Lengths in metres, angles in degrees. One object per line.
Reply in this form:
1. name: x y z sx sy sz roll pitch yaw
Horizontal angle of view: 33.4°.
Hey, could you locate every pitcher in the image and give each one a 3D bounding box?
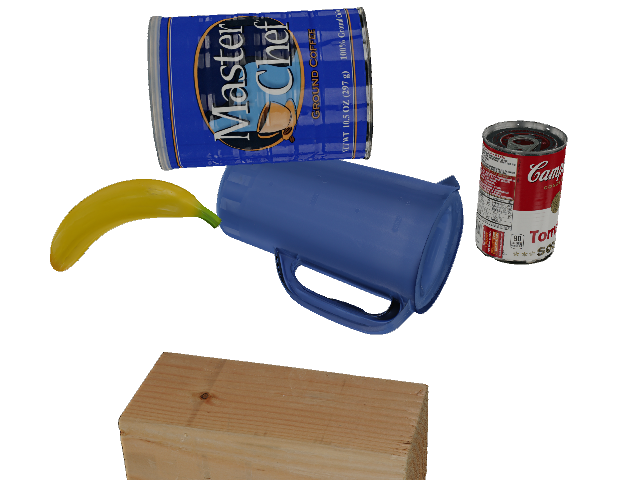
1. pitcher: 0.014 -0.013 1.100 0.243 0.145 0.149 18 24 21

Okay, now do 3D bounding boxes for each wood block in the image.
1. wood block: -0.030 0.152 0.780 0.206 0.090 0.090 6 30 14

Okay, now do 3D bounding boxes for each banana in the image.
1. banana: -0.190 -0.018 0.997 0.198 0.069 0.037 -14 18 28

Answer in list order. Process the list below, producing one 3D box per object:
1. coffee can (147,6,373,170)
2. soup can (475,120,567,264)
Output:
1. coffee can: -0.040 -0.102 0.716 0.140 0.103 0.103 -3 0 -2
2. soup can: 0.164 -0.039 0.883 0.068 0.102 0.068 0 27 0
